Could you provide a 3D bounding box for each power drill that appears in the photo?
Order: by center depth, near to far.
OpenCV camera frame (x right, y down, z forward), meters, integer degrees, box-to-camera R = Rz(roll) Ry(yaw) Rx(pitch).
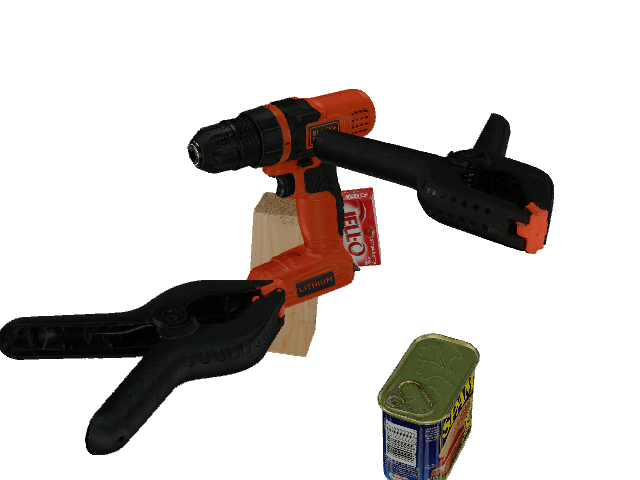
[{"bbox_3d":[-0.031,-0.034,0.951,0.184,0.188,0.057,-17,33,-30],"label":"power drill"}]

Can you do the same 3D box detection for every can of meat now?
[{"bbox_3d":[0.087,0.140,0.858,0.057,0.084,0.102,14,38,23],"label":"can of meat"}]

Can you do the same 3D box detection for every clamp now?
[{"bbox_3d":[-0.086,0.064,0.612,0.171,0.039,0.120,-15,41,-26],"label":"clamp"},{"bbox_3d":[0.092,-0.046,0.759,0.164,0.036,0.210,-5,26,-12],"label":"clamp"}]

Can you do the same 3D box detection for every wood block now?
[{"bbox_3d":[-0.049,0.046,1.499,0.090,0.206,0.090,7,22,5],"label":"wood block"}]

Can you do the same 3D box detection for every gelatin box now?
[{"bbox_3d":[0.028,-0.013,1.205,0.073,0.089,0.030,-5,29,7],"label":"gelatin box"}]
